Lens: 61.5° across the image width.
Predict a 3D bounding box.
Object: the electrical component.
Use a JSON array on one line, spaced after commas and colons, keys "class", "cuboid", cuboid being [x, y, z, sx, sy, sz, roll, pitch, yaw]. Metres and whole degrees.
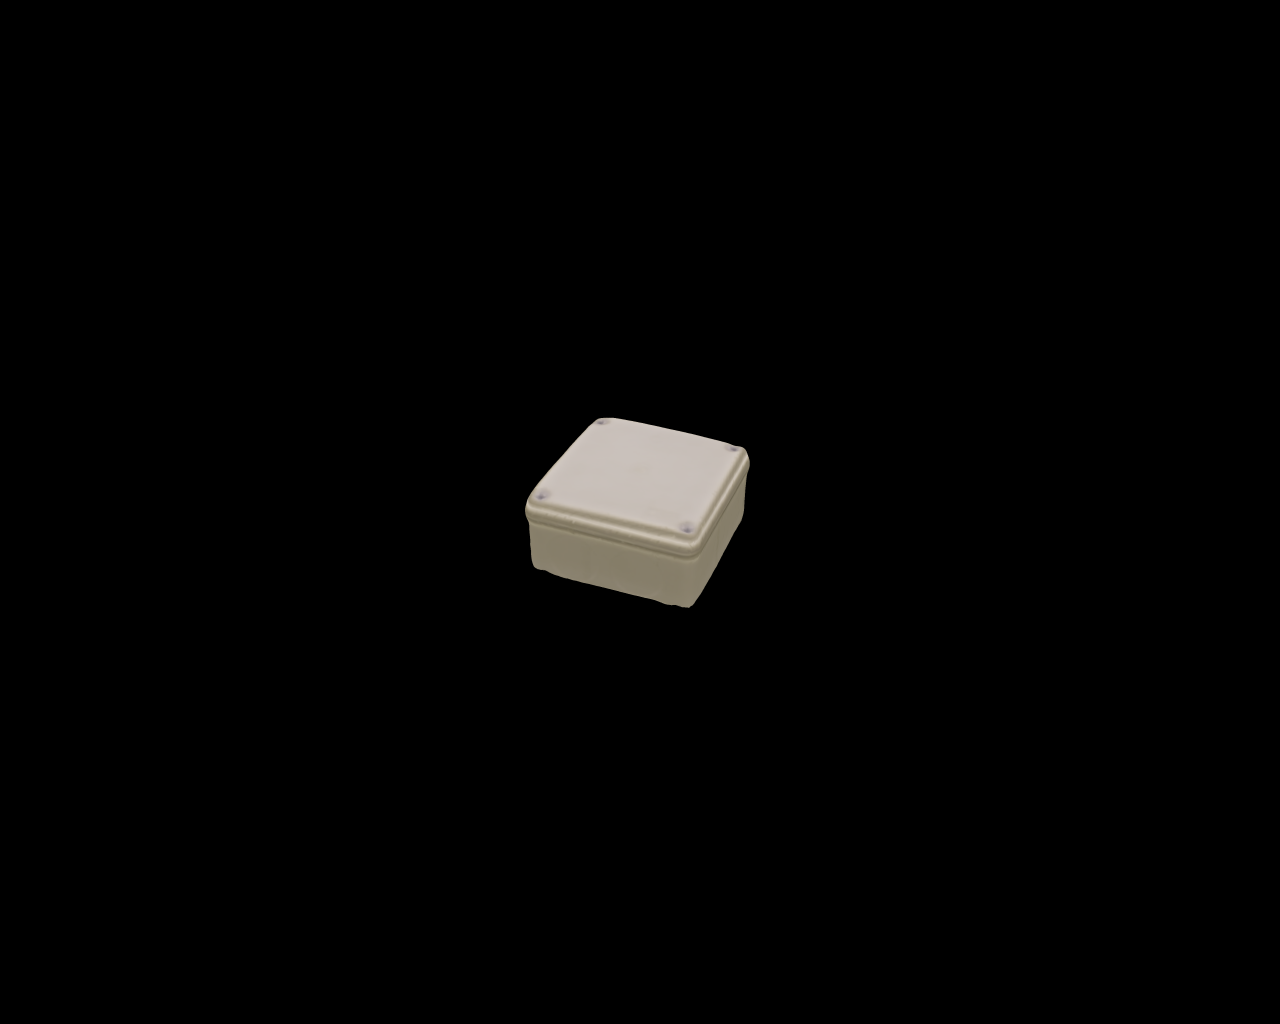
[{"class": "electrical component", "cuboid": [0.001, -0.003, 0.650, 0.109, 0.056, 0.109, 13, 38, 18]}]
